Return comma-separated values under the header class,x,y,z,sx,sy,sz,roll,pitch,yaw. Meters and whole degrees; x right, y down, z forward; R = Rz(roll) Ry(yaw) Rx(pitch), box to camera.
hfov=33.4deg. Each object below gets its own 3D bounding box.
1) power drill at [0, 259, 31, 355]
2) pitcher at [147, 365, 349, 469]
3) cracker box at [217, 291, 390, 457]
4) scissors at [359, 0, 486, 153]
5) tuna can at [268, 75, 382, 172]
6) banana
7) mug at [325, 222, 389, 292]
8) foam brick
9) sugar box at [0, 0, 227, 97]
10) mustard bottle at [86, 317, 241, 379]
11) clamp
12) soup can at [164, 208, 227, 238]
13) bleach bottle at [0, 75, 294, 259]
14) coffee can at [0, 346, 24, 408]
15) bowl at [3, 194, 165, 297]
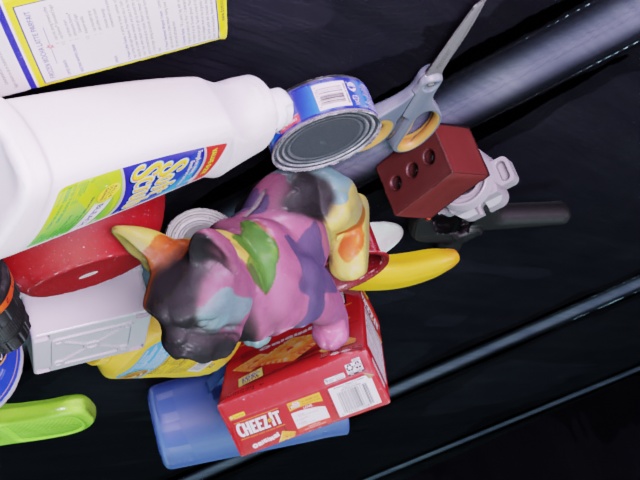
class,x,y,z,sx,sy,sz,roll,pitch,yaw
power drill,-0.299,0.031,0.703,0.187,0.057,0.184,-6,148,1
pitcher,-0.091,0.203,1.349,0.242,0.149,0.145,-13,-176,-9
cracker box,-0.017,0.132,1.153,0.164,0.072,0.213,-21,-164,7
scissors,0.063,-0.113,0.806,0.096,0.016,0.202,-16,160,-9
tuna can,0.000,-0.086,0.792,0.086,0.034,0.086,-17,160,-7
banana,0.055,0.025,1.067,0.197,0.037,0.070,9,142,-40
mug,-0.006,0.001,0.944,0.117,0.081,0.093,-25,160,13
foam brick,0.097,-0.060,0.925,0.051,0.053,0.078,-1,152,-42
sugar box,-0.137,-0.122,0.554,0.176,0.048,0.093,-14,161,-8
mustard bottle,-0.174,0.107,1.098,0.096,0.058,0.191,-39,153,31
clamp,0.161,-0.022,1.100,0.165,0.036,0.209,-22,159,21
soup can,-0.109,0.024,0.928,0.068,0.068,0.102,-12,158,-21
bleach bottle,-0.104,-0.063,0.658,0.250,0.068,0.103,-24,165,-45
coffee can,-0.309,0.084,0.847,0.103,0.103,0.140,-19,160,-1
bowl,-0.178,0.001,0.782,0.162,0.055,0.162,-20,171,-3
